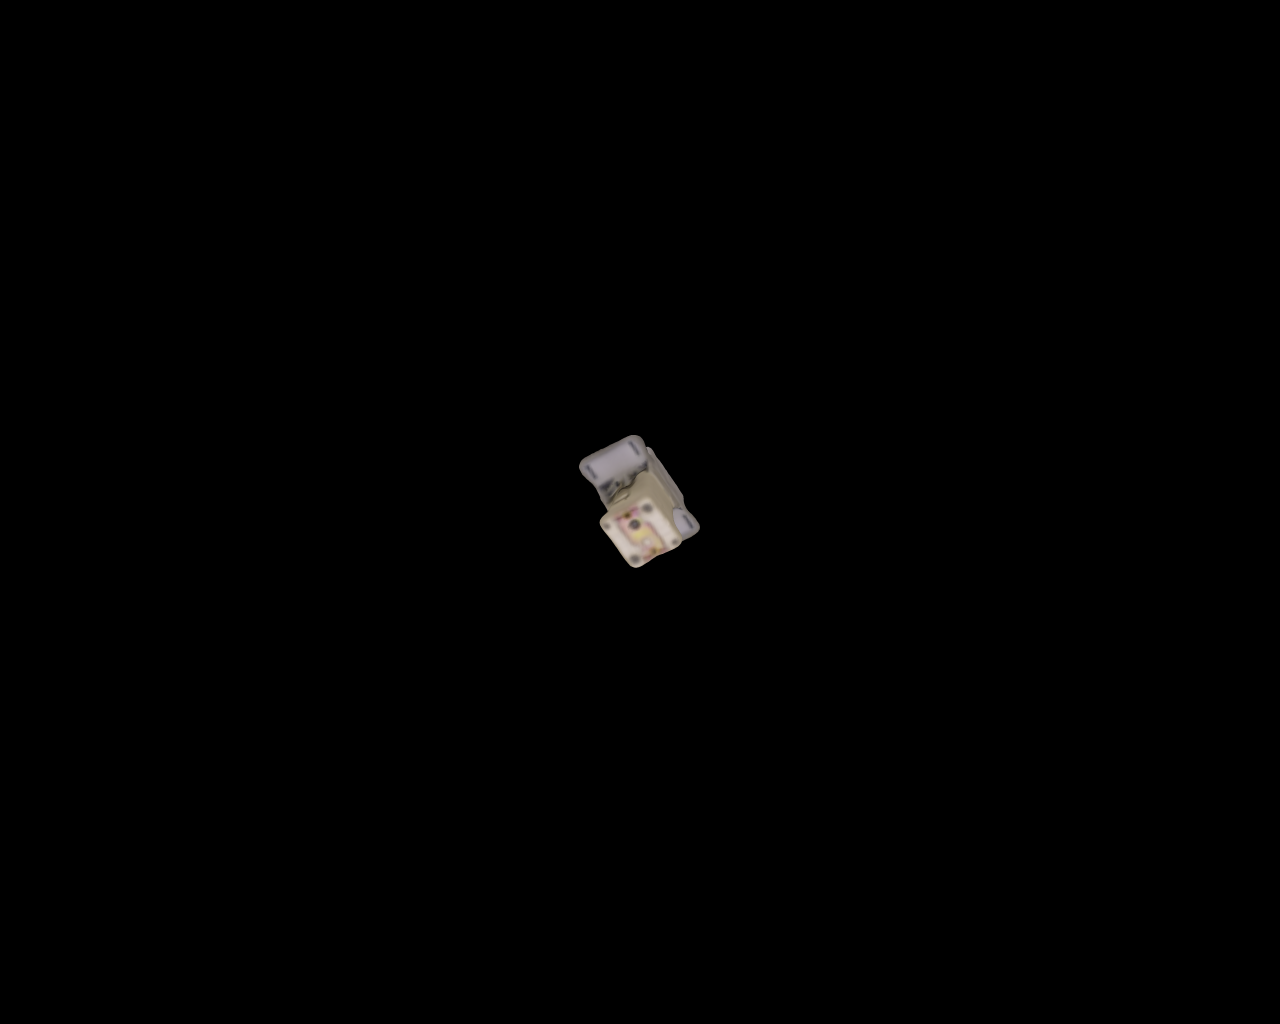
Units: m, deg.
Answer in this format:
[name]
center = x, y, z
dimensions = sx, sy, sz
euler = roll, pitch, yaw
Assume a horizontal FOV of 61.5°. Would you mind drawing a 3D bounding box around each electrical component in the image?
[electrical component]
center = 0.001, -0.003, 0.650
dimensions = 0.042, 0.081, 0.064
euler = -28, 28, 16
